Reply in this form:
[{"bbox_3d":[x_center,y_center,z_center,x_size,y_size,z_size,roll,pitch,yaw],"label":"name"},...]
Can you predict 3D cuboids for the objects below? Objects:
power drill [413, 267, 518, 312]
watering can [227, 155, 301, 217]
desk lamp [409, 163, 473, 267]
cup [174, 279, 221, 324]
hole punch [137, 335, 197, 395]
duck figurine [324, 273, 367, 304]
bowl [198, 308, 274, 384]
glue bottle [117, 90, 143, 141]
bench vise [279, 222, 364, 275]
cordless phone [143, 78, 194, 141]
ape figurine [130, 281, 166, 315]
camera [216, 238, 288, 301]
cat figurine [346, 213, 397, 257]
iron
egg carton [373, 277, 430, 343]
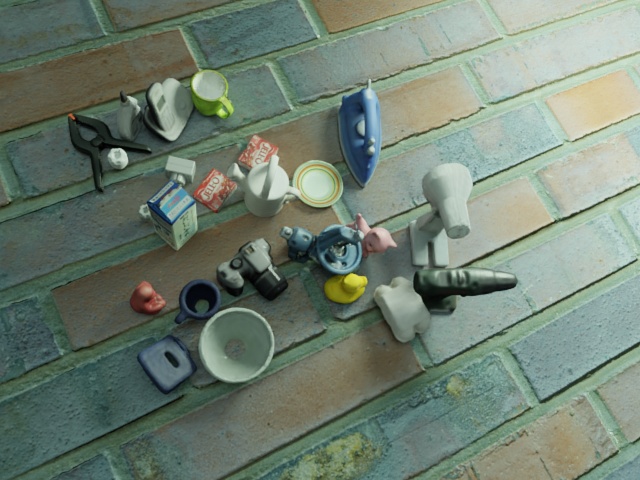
[{"bbox_3d":[0.321,0.113,1.362,0.230,0.208,0.075,2,71,-10],"label":"power drill"},{"bbox_3d":[-0.133,-0.133,1.363,0.173,0.194,0.101,-4,72,-12],"label":"watering can"},{"bbox_3d":[0.304,-0.058,1.413,0.118,0.213,0.203,2,71,-10],"label":"desk lamp"},{"bbox_3d":[-0.278,0.152,1.291,0.091,0.095,0.118,42,69,5],"label":"cup"},{"bbox_3d":[-0.331,0.266,1.245,0.101,0.091,0.108,-39,82,-20],"label":"hole punch"},{"bbox_3d":[0.065,0.109,1.378,0.105,0.086,0.077,-7,73,-13],"label":"duck figurine"},{"bbox_3d":[-0.188,0.240,1.290,0.167,0.074,0.167,3,71,-10],"label":"bowl"},{"bbox_3d":[-0.458,-0.306,1.368,0.037,0.173,0.078,23,69,-2],"label":"glue bottle"},{"bbox_3d":[0.012,0.016,1.327,0.207,0.219,0.121,1,71,-10],"label":"bench vise"},{"bbox_3d":[-0.371,-0.342,1.390,0.094,0.185,0.148,21,69,-3],"label":"cordless phone"},{"bbox_3d":[-0.388,0.127,1.280,0.076,0.092,0.078,-10,74,-14],"label":"ape figurine"},{"bbox_3d":[-0.149,0.082,1.337,0.143,0.100,0.137,-39,82,-20],"label":"camera"},{"bbox_3d":[0.126,-0.013,1.414,0.067,0.117,0.128,-35,81,-19],"label":"cat figurine"},{"bbox_3d":[0.120,-0.282,1.491,0.119,0.141,0.258,0,72,-11],"label":"iron"},{"bbox_3d":[0.200,0.168,1.394,0.107,0.069,0.150,-26,78,-18],"label":"egg carton"}]
